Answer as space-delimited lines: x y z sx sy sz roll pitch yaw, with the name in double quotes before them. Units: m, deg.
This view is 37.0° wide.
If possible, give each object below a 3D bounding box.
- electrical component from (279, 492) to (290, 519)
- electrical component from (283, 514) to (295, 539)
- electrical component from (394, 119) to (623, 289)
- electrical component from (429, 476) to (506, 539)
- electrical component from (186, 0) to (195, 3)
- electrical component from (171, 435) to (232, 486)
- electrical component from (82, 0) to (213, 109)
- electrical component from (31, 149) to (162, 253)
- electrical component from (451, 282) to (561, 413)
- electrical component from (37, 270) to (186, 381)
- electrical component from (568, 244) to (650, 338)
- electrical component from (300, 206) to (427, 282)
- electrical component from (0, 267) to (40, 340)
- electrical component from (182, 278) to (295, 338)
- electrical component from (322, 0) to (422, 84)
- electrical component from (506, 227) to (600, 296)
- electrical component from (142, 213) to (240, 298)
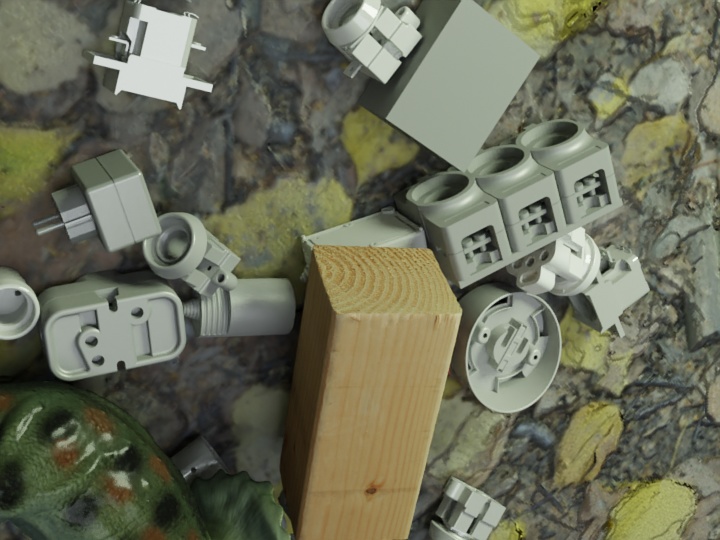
"electrical component" -0.016 0.197 0.894 0.077 0.066 0.047 22 99 -30
"electrical component" -0.084 0.223 0.885 0.066 0.048 0.055 -11 121 -20
"electrical component" 0.114 -0.058 0.842 0.150 0.089 0.061 -27 118 -13
"electrical component" 0.093 0.224 0.967 0.066 0.048 0.055 31 87 -31
"electrical component" -0.092 -0.213 0.716 0.043 0.043 0.081 37 91 -31
"electrical component" -0.134 0.182 0.847 0.077 0.043 0.079 -37 120 -8
"electrical component" -0.140 -0.146 0.721 0.081 0.042 0.063 9 101 -28
"electrical component" -0.184 -0.041 0.726 0.077 0.066 0.047 -22 117 -16
"electrical component" 0.121 0.062 0.906 0.099 0.064 0.099 -9 113 -22
"electrical component" -0.178 0.036 0.762 0.095 0.059 0.053 -11 113 -21
"electrical component" 0.216 0.014 0.945 0.064 0.042 0.081 -34 120 -11
"electrical component" 0.000 0.000 0.828 0.096 0.062 0.061 -19 116 -17
"electrical component" -0.243 0.021 0.734 0.040 0.046 0.040 -9 113 -22
"electrical component" -0.094 0.028 0.807 0.081 0.043 0.043 -1 109 -24
"electrical component" 0.005 -0.172 0.776 0.055 0.048 0.066 37 91 -38
"electrical component" 0.162 -0.012 0.897 0.057 0.058 0.078 26 61 -33
"electrical component" -0.123 -0.013 0.764 0.048 0.066 0.055 -52 155 1
